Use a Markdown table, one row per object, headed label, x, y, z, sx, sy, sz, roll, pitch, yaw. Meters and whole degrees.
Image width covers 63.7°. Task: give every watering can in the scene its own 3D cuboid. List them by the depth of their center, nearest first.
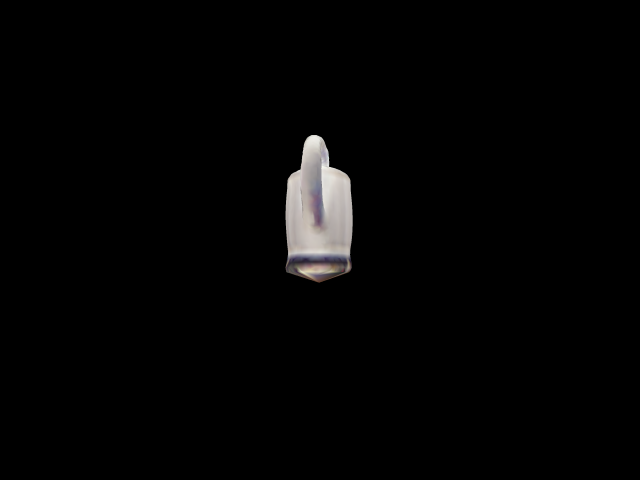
| label | x | y | z | sx | sy | sz | roll | pitch | yaw |
| --- | --- | --- | --- | --- | --- | --- | --- | --- | --- |
| watering can | 0.003 | -0.043 | 0.850 | 0.104 | 0.226 | 0.346 | -1 | -5 | 5 |
